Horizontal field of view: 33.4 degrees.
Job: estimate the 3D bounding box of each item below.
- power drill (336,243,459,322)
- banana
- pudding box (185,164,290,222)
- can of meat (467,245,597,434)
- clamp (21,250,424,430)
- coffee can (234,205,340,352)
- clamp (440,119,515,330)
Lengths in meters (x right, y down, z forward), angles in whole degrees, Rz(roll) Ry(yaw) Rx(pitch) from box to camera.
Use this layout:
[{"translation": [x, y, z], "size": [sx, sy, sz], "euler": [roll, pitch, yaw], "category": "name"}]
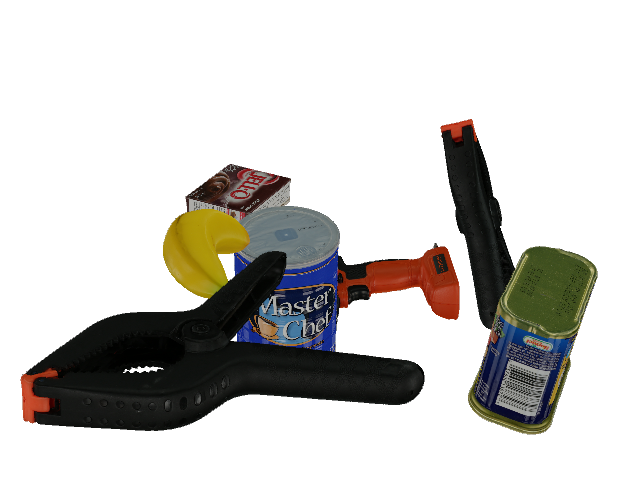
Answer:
[{"translation": [0.063, 0.059, 1.231], "size": [0.187, 0.057, 0.184], "euler": [-2, 28, -1], "category": "power drill"}, {"translation": [-0.085, 0.008, 0.799], "size": [0.037, 0.069, 0.198], "euler": [-40, 14, 9], "category": "banana"}, {"translation": [-0.101, -0.052, 1.329], "size": [0.090, 0.039, 0.113], "euler": [14, 33, 22], "category": "pudding box"}, {"translation": [0.142, 0.063, 0.709], "size": [0.057, 0.084, 0.102], "euler": [19, 35, 14], "category": "can of meat"}, {"translation": [-0.068, 0.060, 0.611], "size": [0.209, 0.036, 0.165], "euler": [-8, 28, -24], "category": "clamp"}, {"translation": [-0.034, 0.051, 1.052], "size": [0.103, 0.140, 0.103], "euler": [1, 33, -1], "category": "coffee can"}, {"translation": [0.133, -0.012, 0.888], "size": [0.039, 0.171, 0.120], "euler": [-17, 19, 12], "category": "clamp"}]
